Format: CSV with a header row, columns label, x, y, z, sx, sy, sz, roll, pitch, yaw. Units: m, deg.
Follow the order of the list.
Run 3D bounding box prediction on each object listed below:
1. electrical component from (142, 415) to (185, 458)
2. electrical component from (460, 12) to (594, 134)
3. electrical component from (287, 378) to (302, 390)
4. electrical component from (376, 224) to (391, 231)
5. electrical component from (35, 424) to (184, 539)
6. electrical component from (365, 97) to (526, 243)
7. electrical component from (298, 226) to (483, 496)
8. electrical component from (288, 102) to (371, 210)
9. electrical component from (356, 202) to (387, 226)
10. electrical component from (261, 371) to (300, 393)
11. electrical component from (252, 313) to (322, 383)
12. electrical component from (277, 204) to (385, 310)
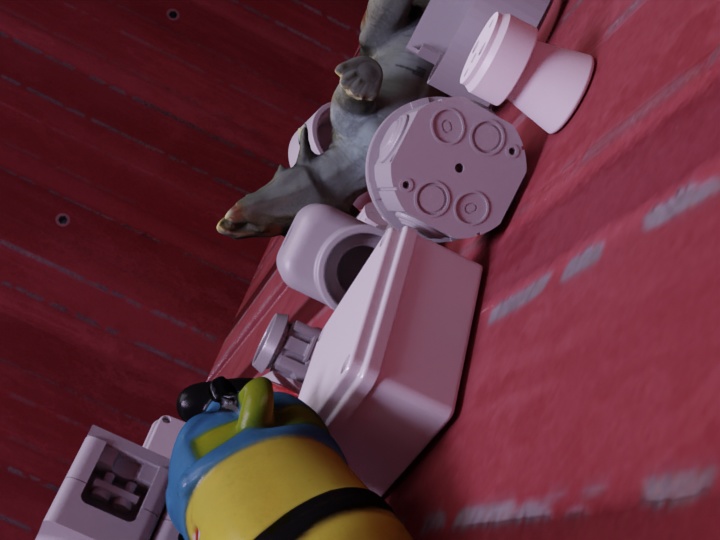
label,x,y,z,sx,sy,sz,roll,pitch,yaw
electrical component,-0.144,0.188,0.953,0.078,0.113,0.057,-73,9,-48
electrical component,0.085,-0.102,0.554,0.045,0.055,0.045,-62,8,16
electrical component,-0.066,0.125,0.921,0.035,0.035,0.061,125,165,-52
electrical component,0.024,-0.010,0.716,0.081,0.043,0.043,-61,9,25
electrical component,-0.089,0.153,0.554,0.089,0.150,0.061,-55,12,51
electrical component,0.046,-0.054,0.579,0.080,0.080,0.051,-65,12,-2
electrical component,0.011,0.052,0.560,0.108,0.056,0.108,-57,11,44
electrical component,-0.011,-0.121,1.091,0.060,0.108,0.108,-45,20,51
electrical component,0.012,-0.024,0.844,0.081,0.043,0.043,-57,11,44
electrical component,-0.070,0.118,0.853,0.057,0.078,0.058,-46,-32,0
electrical component,-0.060,0.074,0.962,0.058,0.057,0.078,-67,8,-21
electrical component,0.000,0.000,0.650,0.053,0.095,0.059,-64,8,1
